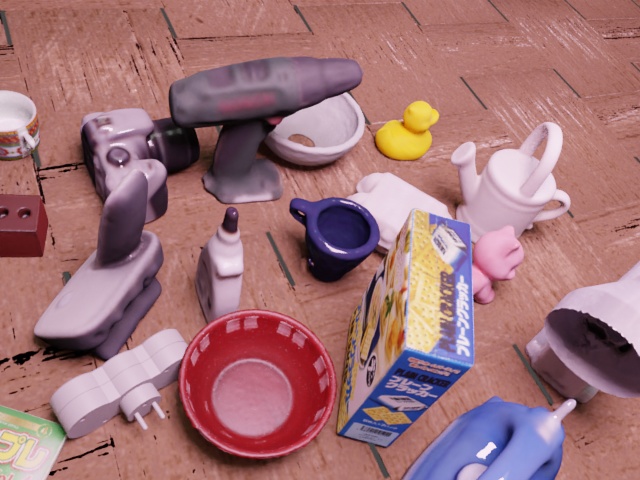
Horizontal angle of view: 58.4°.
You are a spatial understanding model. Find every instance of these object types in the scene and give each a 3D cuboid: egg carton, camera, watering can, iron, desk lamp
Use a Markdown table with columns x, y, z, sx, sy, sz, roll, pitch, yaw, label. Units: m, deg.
| x | y | z | sx | sy | sz | roll | pitch | yaw | label |
| --- | --- | --- | --- | --- | --- | --- | --- | --- | --- |
| 0.105 | -0.025 | 0.783 | 0.150 | 0.069 | 0.107 | 31 | 51 | 7 | egg carton |
| -0.218 | -0.109 | 0.724 | 0.137 | 0.101 | 0.143 | -19 | 61 | -29 | camera |
| 0.266 | -0.081 | 0.796 | 0.173 | 0.194 | 0.101 | 2 | 53 | -16 | watering can |
| 0.148 | 0.245 | 0.544 | 0.259 | 0.141 | 0.118 | -32 | 68 | -34 | iron |
| 0.333 | 0.102 | 0.665 | 0.204 | 0.213 | 0.117 | -32 | 68 | -34 | desk lamp |

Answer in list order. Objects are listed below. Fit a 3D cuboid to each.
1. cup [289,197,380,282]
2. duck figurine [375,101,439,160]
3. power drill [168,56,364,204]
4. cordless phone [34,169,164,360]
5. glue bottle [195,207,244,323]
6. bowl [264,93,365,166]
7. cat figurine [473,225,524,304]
| x | y | z | sx | sy | sz | roll | pitch | yaw | label |
| --- | --- | --- | --- | --- | --- | --- | --- | --- | --- |
| 0.007 | 0.003 | 0.714 | 0.117 | 0.095 | 0.092 | 29 | 51 | 5 | cup |
| 0.142 | -0.179 | 0.901 | 0.105 | 0.086 | 0.077 | -16 | 60 | -27 | duck figurine |
| -0.075 | -0.142 | 0.725 | 0.230 | 0.208 | 0.075 | -7 | 56 | -22 | power drill |
| -0.218 | 0.022 | 0.569 | 0.094 | 0.185 | 0.147 | 22 | 50 | 0 | cordless phone |
| -0.103 | 0.024 | 0.612 | 0.037 | 0.173 | 0.078 | -9 | 57 | -23 | glue bottle |
| -0.023 | -0.165 | 0.846 | 0.167 | 0.074 | 0.167 | 9 | 52 | -11 | bowl |
| 0.210 | 0.035 | 0.739 | 0.128 | 0.117 | 0.067 | -25 | 64 | -31 | cat figurine |
